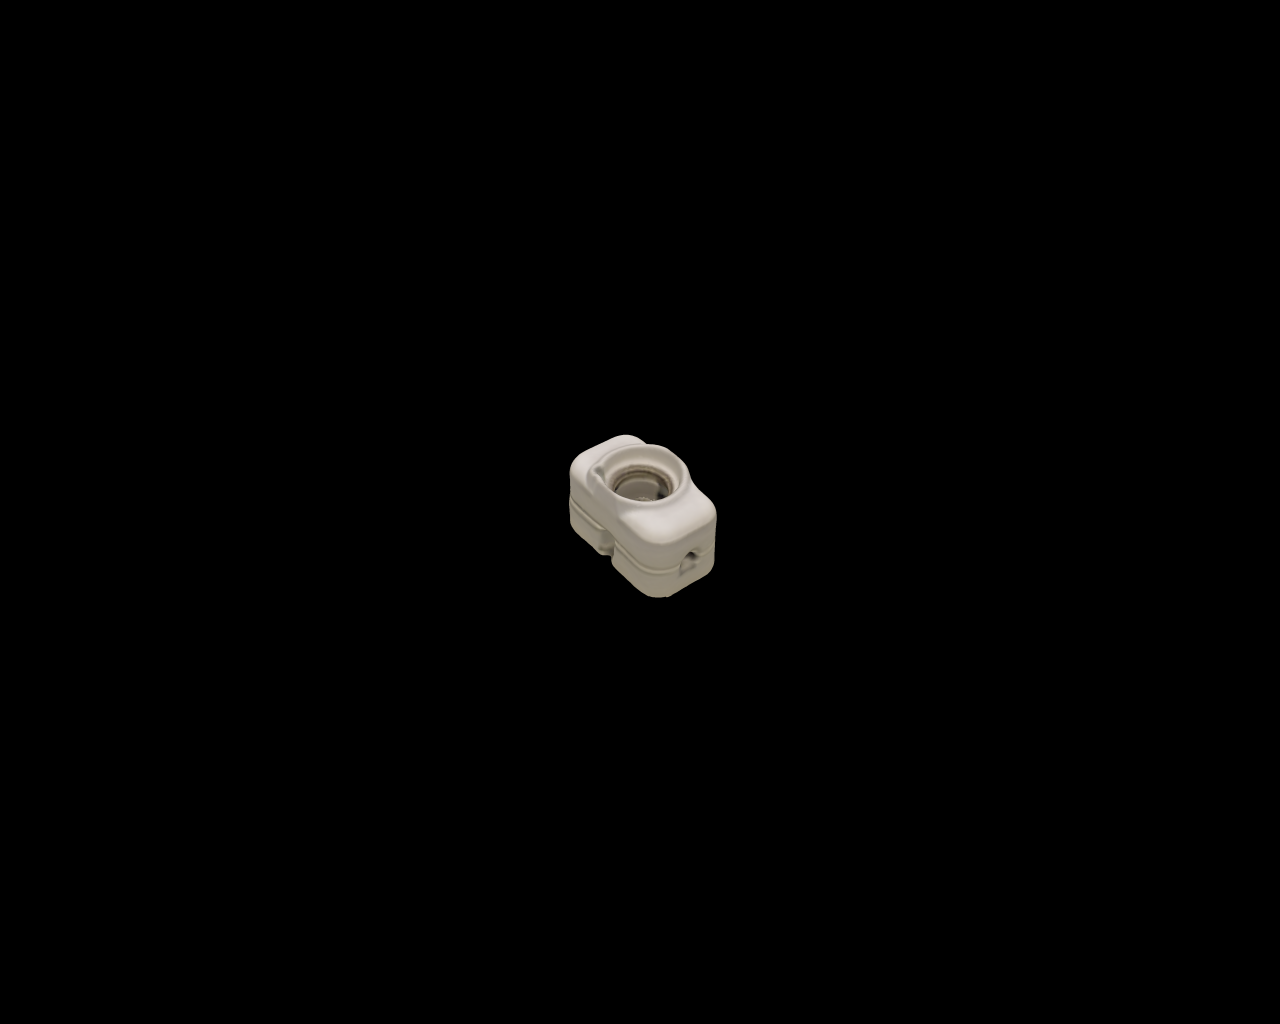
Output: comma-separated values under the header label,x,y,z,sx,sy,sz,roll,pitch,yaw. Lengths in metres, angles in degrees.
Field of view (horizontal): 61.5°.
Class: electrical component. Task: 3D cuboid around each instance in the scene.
label,x,y,z,sx,sy,sz,roll,pitch,yaw
electrical component,0.001,-0.003,0.650,0.054,0.059,0.095,-27,49,-26
